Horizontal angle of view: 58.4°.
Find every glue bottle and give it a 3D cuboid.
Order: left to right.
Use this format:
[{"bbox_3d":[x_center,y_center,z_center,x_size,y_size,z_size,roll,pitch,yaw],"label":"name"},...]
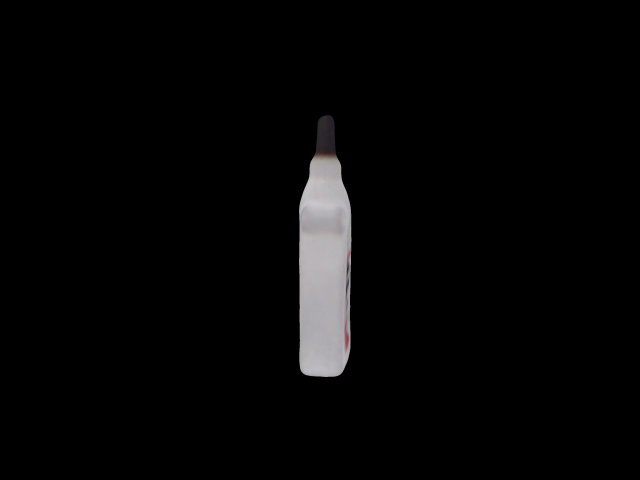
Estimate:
[{"bbox_3d":[0.004,0.001,0.400,0.037,0.173,0.078,0,11,3],"label":"glue bottle"}]
